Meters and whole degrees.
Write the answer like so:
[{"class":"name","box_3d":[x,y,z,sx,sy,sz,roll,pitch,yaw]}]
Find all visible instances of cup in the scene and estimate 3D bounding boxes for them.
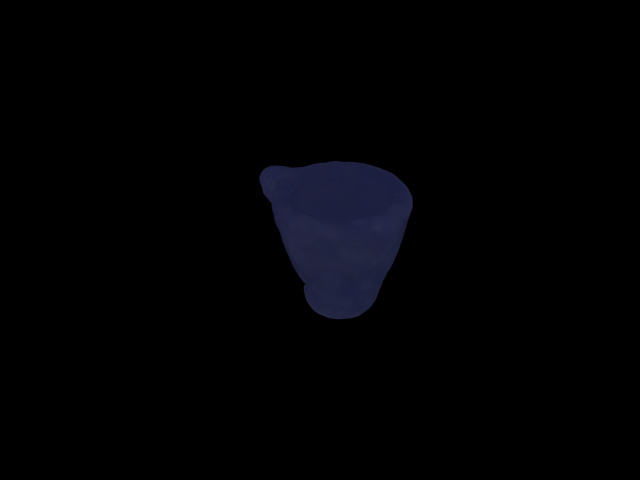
[{"class":"cup","box_3d":[0.004,0.001,0.400,0.117,0.095,0.092,24,41,31]}]
